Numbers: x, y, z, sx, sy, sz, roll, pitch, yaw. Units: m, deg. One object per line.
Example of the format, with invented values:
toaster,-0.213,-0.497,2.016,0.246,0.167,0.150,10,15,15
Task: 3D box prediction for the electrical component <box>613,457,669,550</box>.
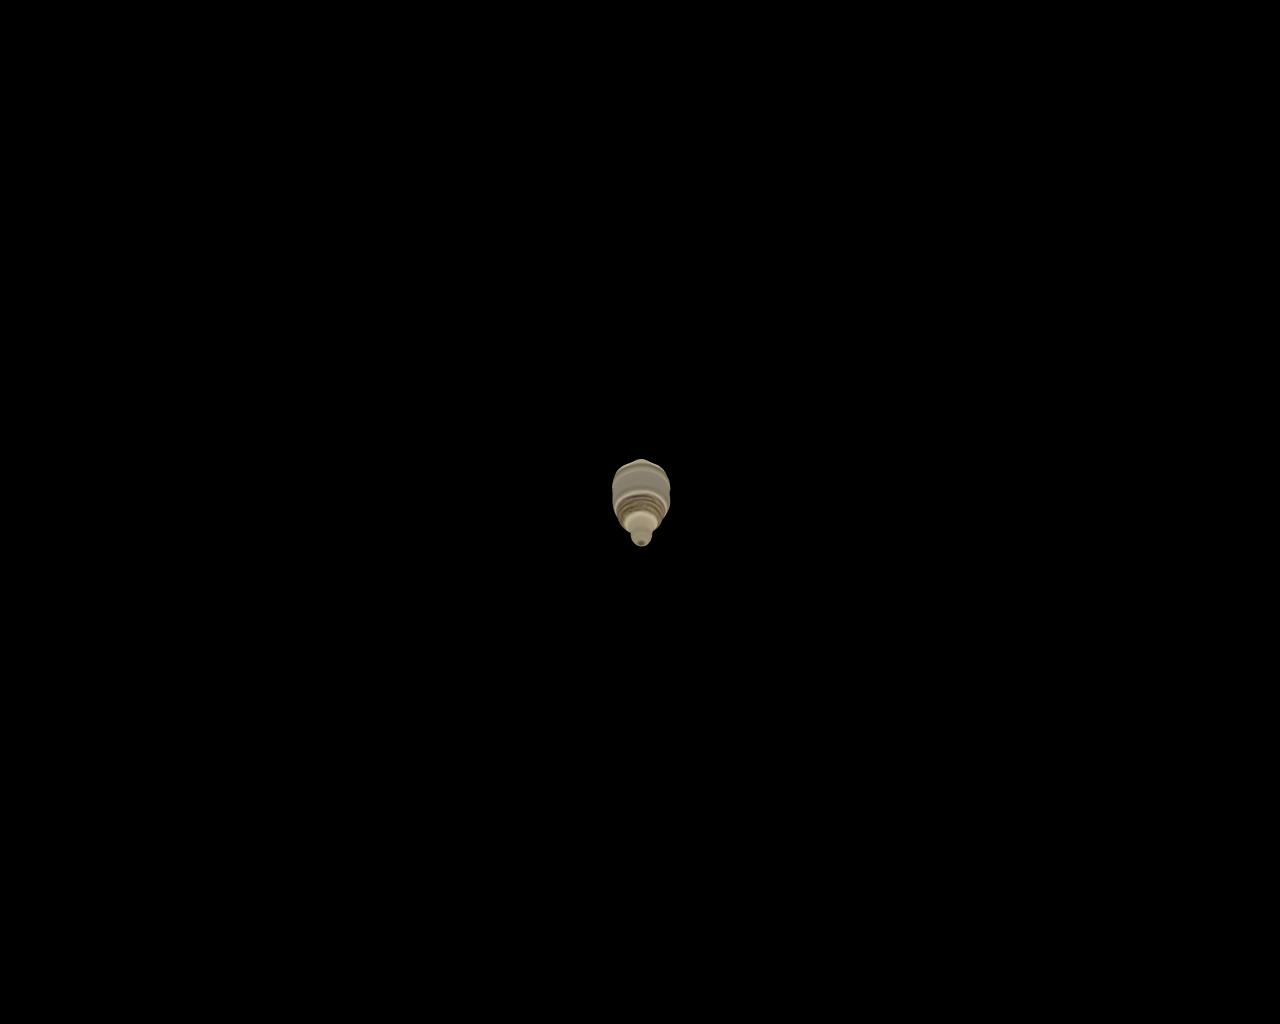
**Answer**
electrical component,0.001,-0.003,0.650,0.035,0.035,0.061,0,44,0
